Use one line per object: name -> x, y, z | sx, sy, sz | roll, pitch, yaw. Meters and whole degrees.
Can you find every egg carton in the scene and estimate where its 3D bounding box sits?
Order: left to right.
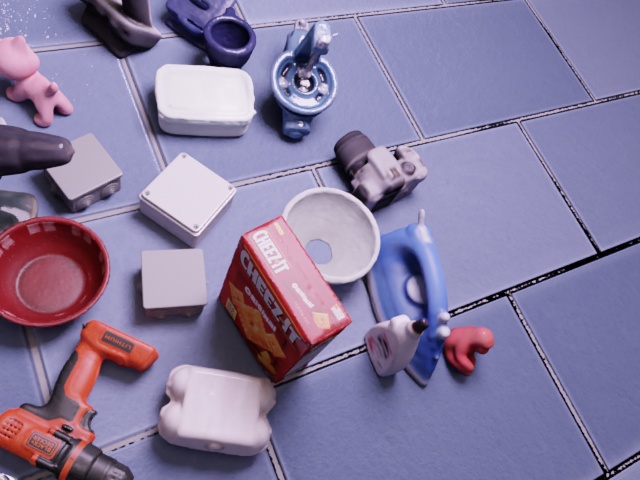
egg carton -> -0.136, 0.229, 0.768 | 0.150, 0.069, 0.107 | 12, 62, -12

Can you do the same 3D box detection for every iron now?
iron -> 0.159, 0.085, 0.895 | 0.119, 0.141, 0.258 | -4, 66, -19

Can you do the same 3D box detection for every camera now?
camera -> 0.100, -0.135, 1.008 | 0.143, 0.100, 0.136 | -27, 75, -27

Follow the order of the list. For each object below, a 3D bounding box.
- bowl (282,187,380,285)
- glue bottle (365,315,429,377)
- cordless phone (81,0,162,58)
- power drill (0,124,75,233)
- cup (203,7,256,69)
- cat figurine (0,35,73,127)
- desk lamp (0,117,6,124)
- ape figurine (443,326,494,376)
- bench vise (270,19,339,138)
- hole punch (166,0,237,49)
bowl -> 0.008, 0.003, 0.925 | 0.168, 0.074, 0.167 | 8, 63, -14
glue bottle -> 0.116, 0.144, 0.833 | 0.037, 0.173, 0.078 | -15, 70, -24
cordless phone -> -0.337, -0.416, 0.957 | 0.147, 0.185, 0.094 | 39, 60, 4
power drill -> -0.433, -0.082, 0.745 | 0.230, 0.208, 0.075 | 5, 63, -16
cup -> -0.167, -0.349, 1.031 | 0.092, 0.095, 0.117 | 3, 64, -17
cat figurine -> -0.449, -0.256, 0.880 | 0.128, 0.117, 0.067 | 38, 59, 3
desk lamp -> -0.553, -0.201, 0.762 | 0.204, 0.213, 0.118 | -27, 75, -27
ape figurine -> 0.242, 0.166, 0.910 | 0.078, 0.092, 0.076 | -33, 78, -28
bench vise -> -0.034, -0.314, 0.984 | 0.122, 0.219, 0.207 | -13, 69, -23
hole punch -> -0.218, -0.426, 1.055 | 0.108, 0.091, 0.101 | 34, 59, 1
